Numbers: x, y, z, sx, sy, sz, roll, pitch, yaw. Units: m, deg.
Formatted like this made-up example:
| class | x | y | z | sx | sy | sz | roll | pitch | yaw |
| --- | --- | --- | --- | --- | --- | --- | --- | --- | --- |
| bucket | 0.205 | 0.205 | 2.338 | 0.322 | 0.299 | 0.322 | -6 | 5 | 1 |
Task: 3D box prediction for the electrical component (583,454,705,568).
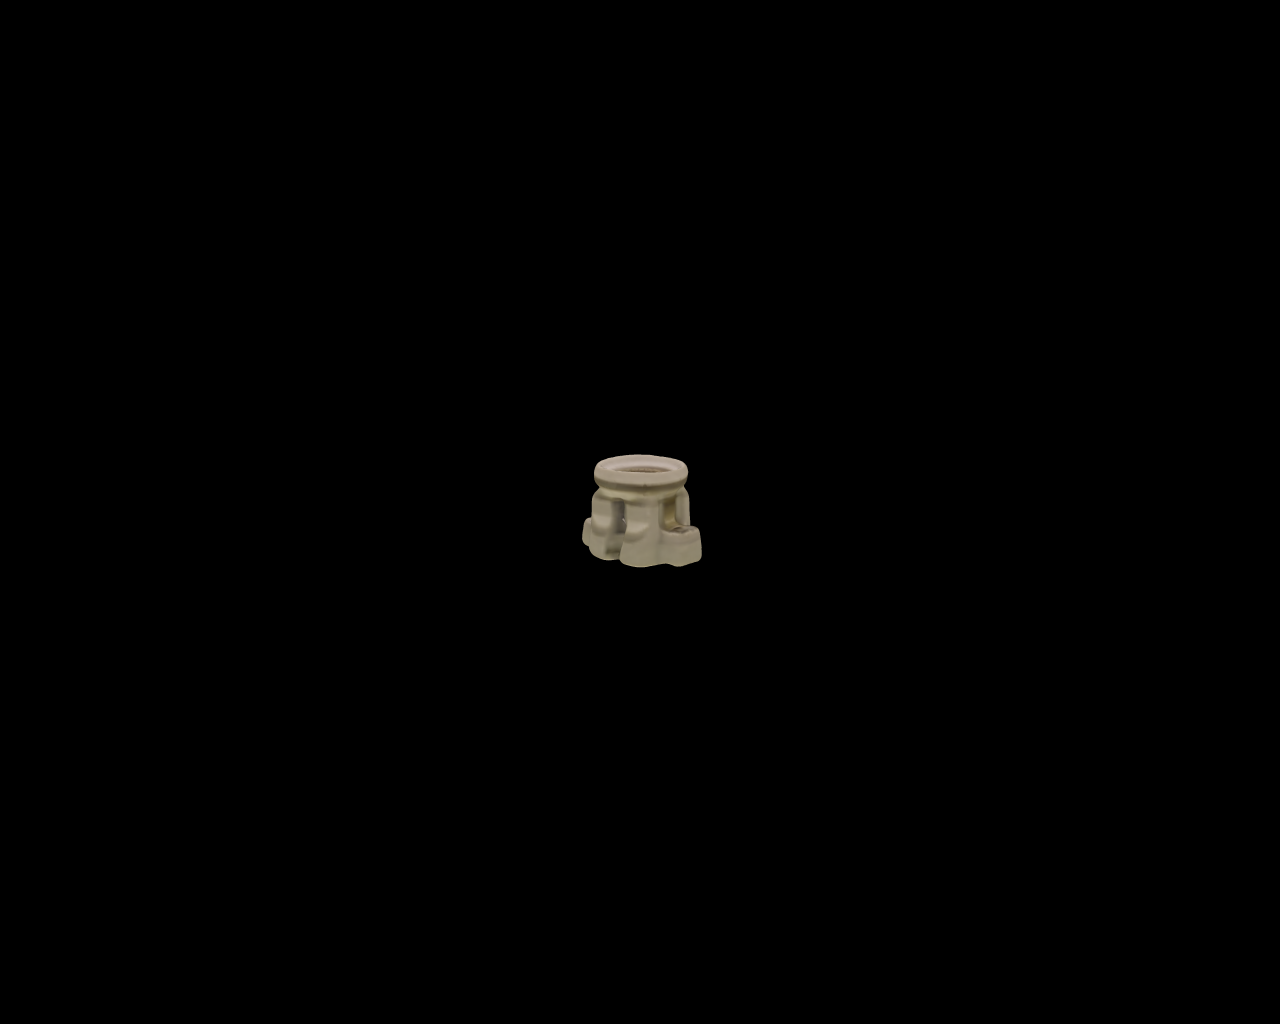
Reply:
| class | x | y | z | sx | sy | sz | roll | pitch | yaw |
| --- | --- | --- | --- | --- | --- | --- | --- | --- | --- |
| electrical component | 0.001 | -0.003 | 0.650 | 0.078 | 0.057 | 0.058 | 11 | 18 | 37 |
